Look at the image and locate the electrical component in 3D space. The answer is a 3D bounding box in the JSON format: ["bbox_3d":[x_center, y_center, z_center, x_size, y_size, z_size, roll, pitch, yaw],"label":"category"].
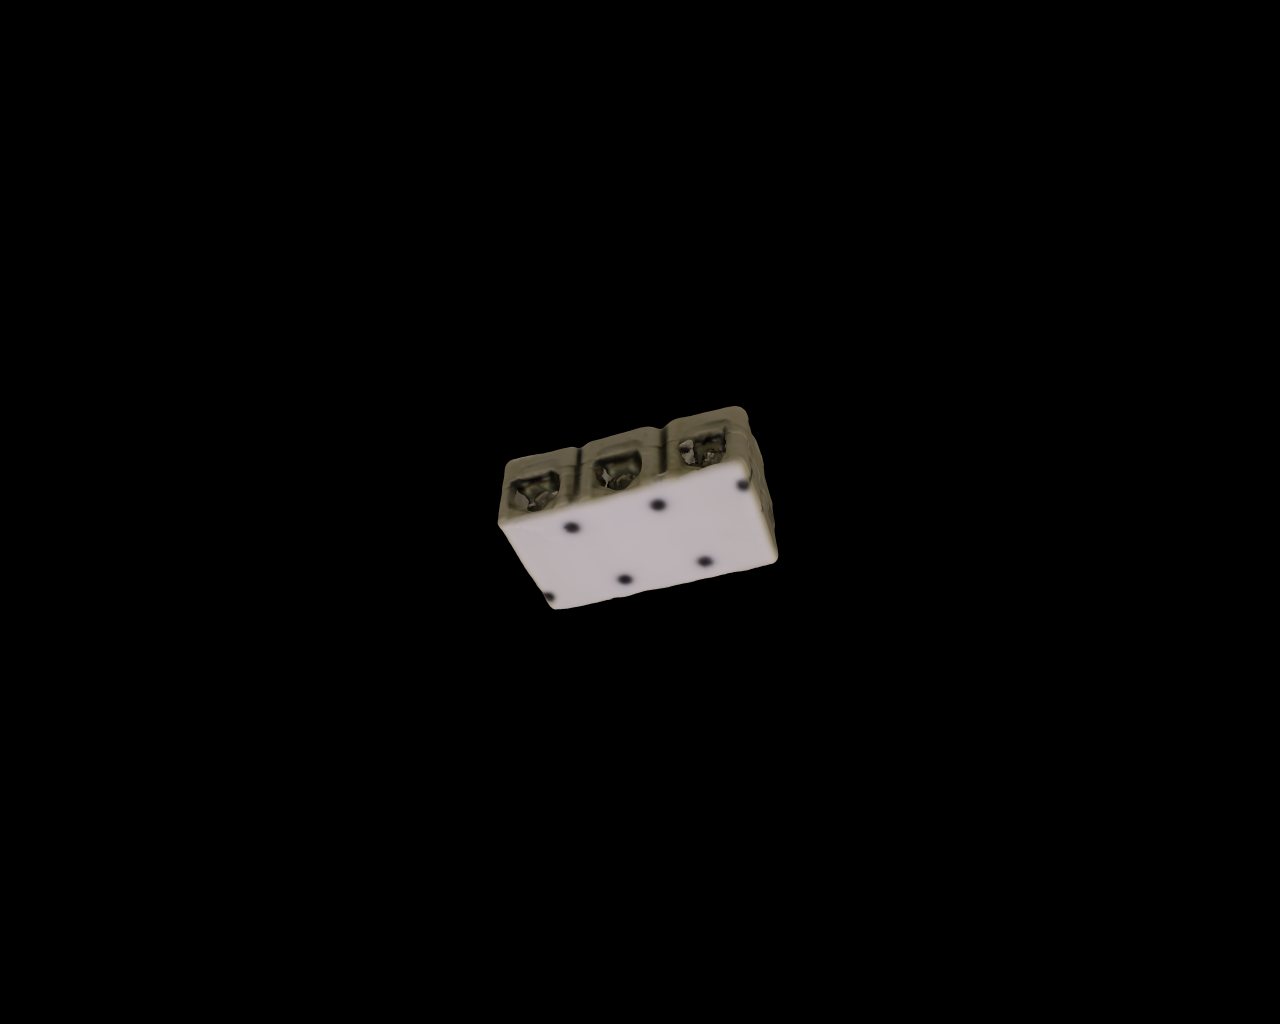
[{"bbox_3d":[0.001,-0.003,0.650,0.150,0.062,0.089,-13,-47,12],"label":"electrical component"}]
